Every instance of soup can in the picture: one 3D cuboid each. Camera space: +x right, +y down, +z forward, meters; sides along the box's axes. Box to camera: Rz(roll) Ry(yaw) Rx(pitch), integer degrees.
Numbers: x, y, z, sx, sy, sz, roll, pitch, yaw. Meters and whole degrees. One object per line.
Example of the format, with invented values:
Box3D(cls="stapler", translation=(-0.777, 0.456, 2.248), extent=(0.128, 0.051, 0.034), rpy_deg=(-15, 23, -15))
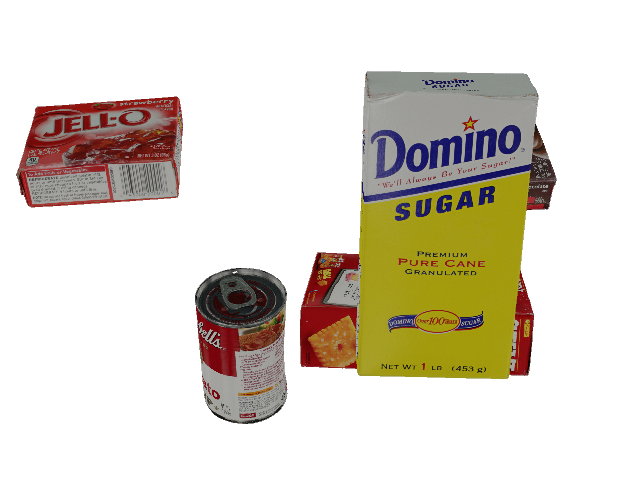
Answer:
Box3D(cls="soup can", translation=(-0.059, 0.081, 0.816), extent=(0.068, 0.102, 0.068), rpy_deg=(0, 36, 0))

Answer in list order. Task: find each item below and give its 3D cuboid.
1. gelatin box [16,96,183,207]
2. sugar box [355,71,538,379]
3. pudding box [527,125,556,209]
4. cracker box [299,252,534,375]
Box3D(cls="gelatin box", translation=(-0.127, -0.053, 0.626), extent=(0.089, 0.030, 0.073), rpy_deg=(-4, 36, -2))
Box3D(cls="sugar box", translation=(0.068, -0.006, 0.610), extent=(0.093, 0.176, 0.048), rpy_deg=(0, 27, 1))
Box3D(cls="pudding box", translation=(0.139, -0.073, 0.896), extent=(0.090, 0.039, 0.113), rpy_deg=(-2, 42, -5))
Box3D(cls="cracker box", translation=(0.093, 0.071, 1.055), extent=(0.214, 0.072, 0.164), rpy_deg=(2, 17, 4))
